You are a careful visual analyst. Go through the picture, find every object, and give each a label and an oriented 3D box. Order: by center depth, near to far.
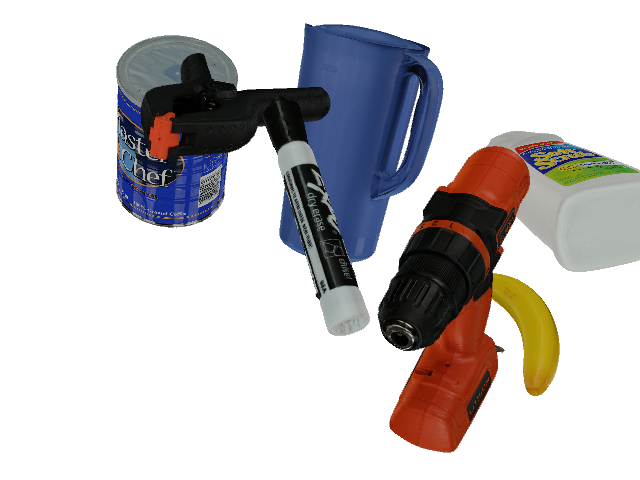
[{"bbox_3d":[-0.004,-0.015,0.482,0.020,0.121,0.020,-14,-27,-8],"label":"marker"},{"bbox_3d":[0.085,0.054,0.709,0.057,0.188,0.184,20,45,20],"label":"power drill"},{"bbox_3d":[-0.081,-0.097,0.752,0.120,0.039,0.171,16,22,25],"label":"clamp"},{"bbox_3d":[0.194,-0.048,0.910,0.102,0.068,0.251,-10,20,-11],"label":"bleach bottle"},{"bbox_3d":[-0.131,-0.096,0.954,0.102,0.103,0.140,0,-42,-11],"label":"coffee can"},{"bbox_3d":[0.035,-0.101,1.131,0.145,0.243,0.149,9,16,-4],"label":"pitcher"},{"bbox_3d":[0.213,0.090,1.134,0.069,0.037,0.198,-28,36,0],"label":"banana"}]
